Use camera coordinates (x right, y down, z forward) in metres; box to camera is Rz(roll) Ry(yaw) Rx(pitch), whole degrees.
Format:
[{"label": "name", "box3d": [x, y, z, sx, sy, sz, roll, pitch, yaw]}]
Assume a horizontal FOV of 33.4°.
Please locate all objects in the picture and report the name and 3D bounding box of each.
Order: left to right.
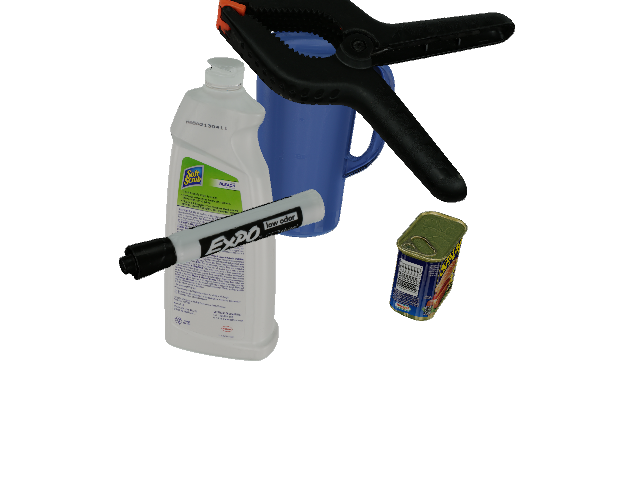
[{"label": "marker", "box3d": [-0.053, -0.004, 0.584, 0.120, 0.020, 0.020, -18, 9, -27]}, {"label": "bleach bottle", "box3d": [-0.078, -0.026, 0.895, 0.102, 0.251, 0.068, 9, 24, 7]}, {"label": "pitcher", "box3d": [-0.010, -0.130, 1.317, 0.144, 0.243, 0.149, -9, 27, -29]}, {"label": "clamp", "box3d": [0.026, -0.115, 0.737, 0.210, 0.164, 0.036, 14, -31, -3]}, {"label": "can of meat", "box3d": [0.118, 0.029, 1.181, 0.057, 0.084, 0.102, 19, 33, 18]}]
